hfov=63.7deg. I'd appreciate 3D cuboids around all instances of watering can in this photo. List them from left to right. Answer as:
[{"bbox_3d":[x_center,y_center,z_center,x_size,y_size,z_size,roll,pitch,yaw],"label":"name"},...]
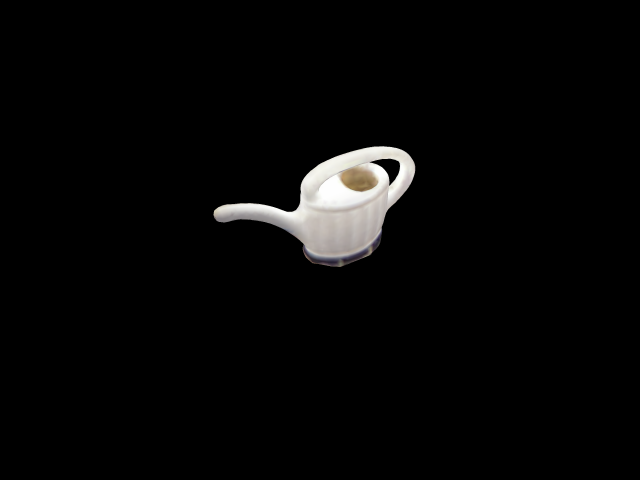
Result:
[{"bbox_3d":[0.003,-0.043,0.850,0.350,0.106,0.219,-21,-38,-17],"label":"watering can"}]
